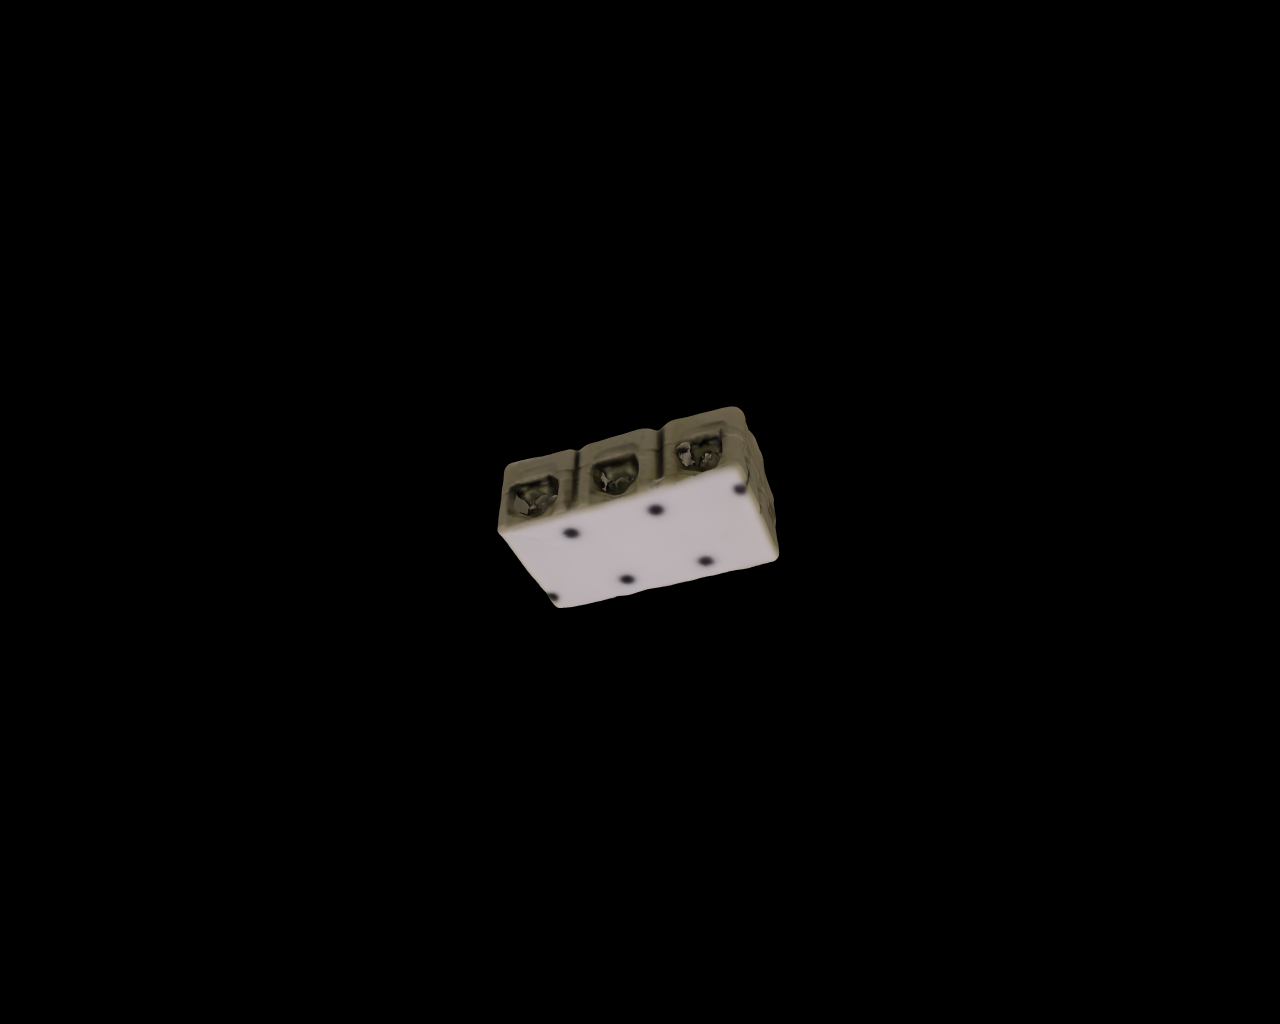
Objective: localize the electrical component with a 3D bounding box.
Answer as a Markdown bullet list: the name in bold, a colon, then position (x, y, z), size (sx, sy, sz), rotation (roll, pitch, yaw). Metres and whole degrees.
- **electrical component**: position (0.001, -0.003, 0.650), size (0.150, 0.062, 0.089), rotation (-14, -43, 15)
